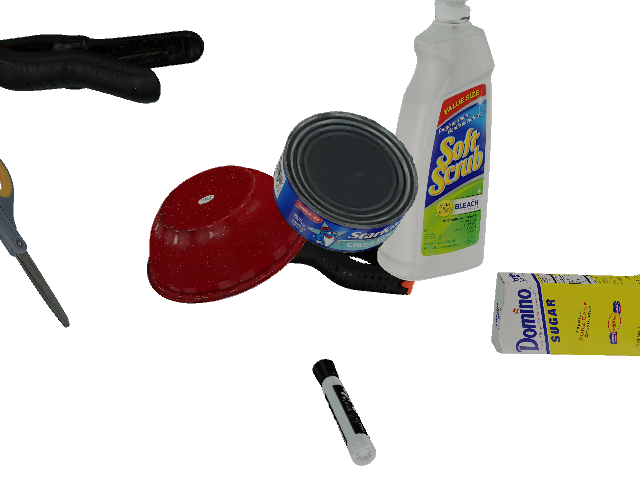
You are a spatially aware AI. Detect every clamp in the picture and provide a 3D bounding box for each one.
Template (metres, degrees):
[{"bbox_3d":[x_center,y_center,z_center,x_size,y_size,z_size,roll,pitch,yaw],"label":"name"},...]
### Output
[{"bbox_3d":[-0.173,-0.136,0.800,0.172,0.039,0.120,9,22,17],"label":"clamp"},{"bbox_3d":[0.003,0.011,1.182,0.210,0.036,0.164,27,36,17],"label":"clamp"}]

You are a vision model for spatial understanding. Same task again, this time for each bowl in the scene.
[{"bbox_3d":[-0.091,-0.018,0.951,0.162,0.055,0.162,-16,36,12],"label":"bowl"}]

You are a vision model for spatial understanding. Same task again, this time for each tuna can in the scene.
[{"bbox_3d":[0.014,-0.036,0.657,0.086,0.086,0.034,0,-32,-20],"label":"tuna can"}]

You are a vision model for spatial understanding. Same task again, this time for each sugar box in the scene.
[{"bbox_3d":[0.297,0.088,1.272,0.176,0.093,0.048,0,18,-4],"label":"sugar box"}]

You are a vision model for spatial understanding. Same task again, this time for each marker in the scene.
[{"bbox_3d":[0.017,0.130,0.834,0.020,0.020,0.121,0,28,-17],"label":"marker"}]

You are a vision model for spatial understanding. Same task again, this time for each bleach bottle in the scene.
[{"bbox_3d":[0.107,-0.094,0.973,0.102,0.251,0.068,-11,24,-26],"label":"bleach bottle"}]

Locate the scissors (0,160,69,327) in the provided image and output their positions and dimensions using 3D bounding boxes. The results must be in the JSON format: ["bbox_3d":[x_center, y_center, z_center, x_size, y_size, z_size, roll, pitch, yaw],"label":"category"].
[{"bbox_3d":[-0.304,-0.012,1.073,0.016,0.201,0.096,-25,28,24],"label":"scissors"}]
